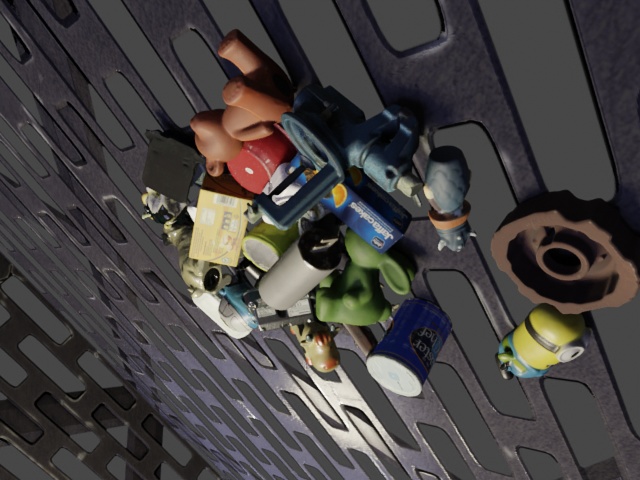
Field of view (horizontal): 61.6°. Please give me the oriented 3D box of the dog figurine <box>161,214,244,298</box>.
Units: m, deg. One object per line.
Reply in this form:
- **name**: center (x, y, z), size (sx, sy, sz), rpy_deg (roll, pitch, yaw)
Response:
- **dog figurine**: center (-0.286, 0.033, 1.162), size (0.191, 0.172, 0.121), rpy_deg (11, 136, 28)

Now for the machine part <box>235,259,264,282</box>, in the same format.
- **machine part**: center (-0.125, 0.095, 1.201), size (0.139, 0.039, 0.084), rpy_deg (43, 154, -10)

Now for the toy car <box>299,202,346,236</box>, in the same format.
- **toy car**: center (-0.002, -0.003, 0.937), size (0.056, 0.073, 0.201), rpy_deg (53, 154, 28)

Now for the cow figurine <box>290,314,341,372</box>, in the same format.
- **cow figurine**: center (-0.010, 0.192, 1.107), size (0.195, 0.085, 0.127), rpy_deg (-123, 17, -51)

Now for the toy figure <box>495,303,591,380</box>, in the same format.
- **toy figure**: center (0.328, 0.157, 0.817), size (0.089, 0.082, 0.180), rpy_deg (34, 148, 2)

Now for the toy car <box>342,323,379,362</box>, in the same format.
- **toy car**: center (0.069, 0.170, 1.077), size (0.202, 0.053, 0.089), rpy_deg (57, -179, -22)

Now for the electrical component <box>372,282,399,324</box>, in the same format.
- **electrical component**: center (0.098, 0.112, 1.008), size (0.102, 0.045, 0.078), rpy_deg (50, 153, -15)

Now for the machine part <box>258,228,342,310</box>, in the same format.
- **machine part**: center (-0.036, 0.051, 0.884), size (0.079, 0.079, 0.243), rpy_deg (41, 139, -3)

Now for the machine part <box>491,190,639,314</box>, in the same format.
- **machine part**: center (0.315, 0.017, 0.689), size (0.180, 0.056, 0.179), rpy_deg (26, 144, 20)

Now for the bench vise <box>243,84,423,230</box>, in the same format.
- **bench vise**: center (0.010, -0.092, 0.703), size (0.224, 0.240, 0.128), rpy_deg (46, 172, 13)

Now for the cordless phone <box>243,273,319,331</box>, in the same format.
- **cordless phone**: center (-0.068, 0.097, 1.079), size (0.147, 0.184, 0.088), rpy_deg (-12, 107, 5)

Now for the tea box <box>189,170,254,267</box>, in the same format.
- **tea box**: center (-0.184, -0.037, 1.009), size (0.098, 0.068, 0.169), rpy_deg (14, 130, -11)

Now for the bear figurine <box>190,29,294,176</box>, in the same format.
- **bear figurine**: center (-0.136, -0.188, 0.786), size (0.196, 0.120, 0.132), rpy_deg (-23, 152, 33)

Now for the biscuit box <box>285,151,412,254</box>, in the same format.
- **biscuit box**: center (0.046, -0.070, 0.822), size (0.202, 0.059, 0.063), rpy_deg (40, 133, -4)

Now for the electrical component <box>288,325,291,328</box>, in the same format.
- **electrical component**: center (-0.051, 0.190, 1.254), size (0.094, 0.021, 0.063), rpy_deg (43, 145, -5)

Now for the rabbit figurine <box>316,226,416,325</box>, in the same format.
- **rabbit figurine**: center (0.076, 0.054, 0.891), size (0.159, 0.121, 0.170), rpy_deg (14, 112, 11)

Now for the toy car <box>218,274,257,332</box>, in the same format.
- **toy car**: center (-0.176, 0.158, 1.225), size (0.109, 0.103, 0.162), rpy_deg (50, 174, -36)

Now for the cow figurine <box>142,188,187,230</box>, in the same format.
- **cow figurine**: center (-0.331, -0.068, 1.134), size (0.167, 0.068, 0.098), rpy_deg (-7, 84, 57)

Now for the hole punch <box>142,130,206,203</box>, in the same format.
- **hole punch**: center (-0.262, -0.144, 1.024), size (0.142, 0.092, 0.115), rpy_deg (28, 115, 20)

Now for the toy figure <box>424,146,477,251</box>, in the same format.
- **toy figure**: center (0.178, -0.052, 0.731), size (0.064, 0.058, 0.154), rpy_deg (-2, 129, 16)
